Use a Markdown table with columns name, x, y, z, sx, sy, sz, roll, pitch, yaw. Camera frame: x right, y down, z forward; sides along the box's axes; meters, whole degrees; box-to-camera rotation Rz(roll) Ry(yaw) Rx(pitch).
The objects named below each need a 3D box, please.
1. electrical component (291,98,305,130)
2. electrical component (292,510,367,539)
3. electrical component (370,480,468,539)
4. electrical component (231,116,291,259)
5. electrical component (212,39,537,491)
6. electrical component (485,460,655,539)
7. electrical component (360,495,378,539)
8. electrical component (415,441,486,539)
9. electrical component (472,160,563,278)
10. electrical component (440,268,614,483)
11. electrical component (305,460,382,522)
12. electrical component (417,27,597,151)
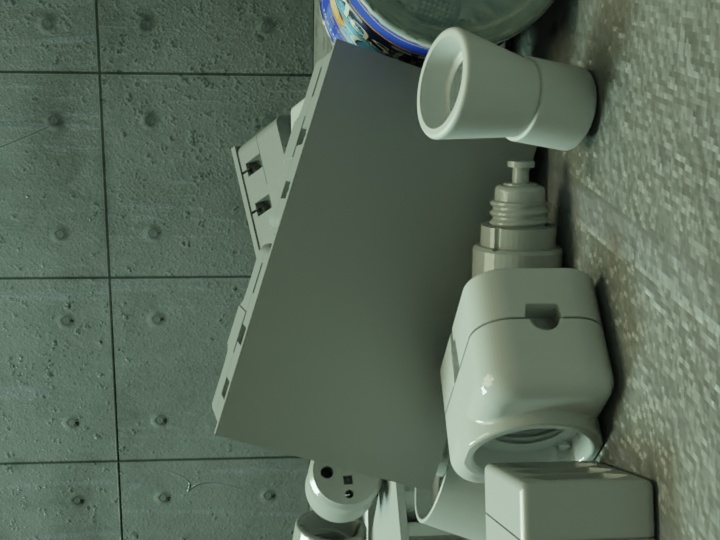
| name | x | y | z | sx | sy | sz | roll | pitch | yaw |
| --- | --- | --- | --- | --- | --- | --- | --- | --- | --- |
| electrical component | 0.019 | -0.045 | 0.617 | 0.056 | 0.109 | 0.108 | -28 | 58 | 49 |
| electrical component | -0.022 | 0.198 | 0.745 | 0.055 | 0.055 | 0.047 | -111 | 26 | -75 |
| electrical component | 0.044 | 0.189 | 0.660 | 0.186 | 0.060 | 0.105 | 97 | 171 | -52 |
| electrical component | 0.000 | 0.000 | 0.663 | 0.060 | 0.105 | 0.186 | -28 | 72 | 49 |
| electrical component | 0.005 | -0.002 | 0.522 | 0.060 | 0.105 | 0.186 | -162 | 89 | -78 |
| electrical component | 0.076 | 0.113 | 0.397 | 0.066 | 0.047 | 0.076 | 139 | 130 | -84 |
| electrical component | 0.020 | 0.192 | 0.819 | 0.061 | 0.096 | 0.061 | -3 | 87 | 56 |
| electrical component | 0.065 | 0.092 | 0.553 | 0.099 | 0.064 | 0.099 | -167 | 90 | -85 |
| electrical component | 0.070 | -0.009 | 0.479 | 0.040 | 0.040 | 0.078 | -118 | 28 | -78 |
| electrical component | 0.067 | 0.049 | 0.446 | 0.095 | 0.054 | 0.059 | 98 | 170 | -56 |
| electrical component | -0.010 | 0.127 | 0.655 | 0.055 | 0.045 | 0.045 | 103 | 165 | -68 |
| electrical component | 0.061 | -0.070 | 0.433 | 0.044 | 0.065 | 0.044 | -173 | 90 | -68 |
